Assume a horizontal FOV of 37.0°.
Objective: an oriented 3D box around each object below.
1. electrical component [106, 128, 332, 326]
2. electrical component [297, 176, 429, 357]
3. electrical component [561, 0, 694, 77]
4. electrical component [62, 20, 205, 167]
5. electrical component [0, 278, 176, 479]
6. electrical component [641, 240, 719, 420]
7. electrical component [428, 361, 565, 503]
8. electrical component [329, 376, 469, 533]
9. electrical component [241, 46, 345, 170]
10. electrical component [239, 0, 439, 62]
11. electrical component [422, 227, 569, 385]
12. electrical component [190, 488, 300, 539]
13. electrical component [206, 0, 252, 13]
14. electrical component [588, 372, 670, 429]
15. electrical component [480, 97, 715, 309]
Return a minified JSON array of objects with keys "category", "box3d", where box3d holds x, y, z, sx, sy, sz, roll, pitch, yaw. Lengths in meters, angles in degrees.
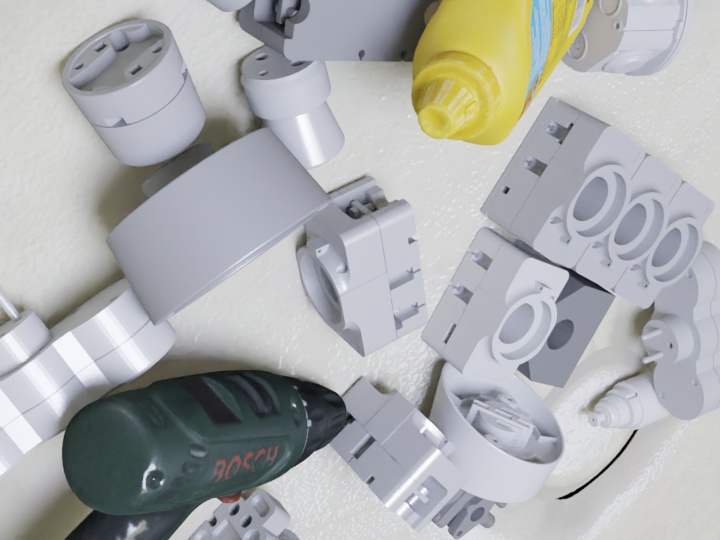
[{"category":"electrical component","box3d":[-0.075,-0.028,0.533,0.108,0.108,0.060,-36,92,-13]},{"category":"electrical component","box3d":[0.000,0.000,0.639,0.056,0.050,0.089,-27,129,-21]},{"category":"electrical component","box3d":[0.153,-0.155,0.637,0.051,0.080,0.080,-8,121,-27]},{"category":"electrical component","box3d":[-0.105,-0.082,0.508,0.055,0.055,0.047,-37,137,-13]},{"category":"electrical component","box3d":[-0.170,0.045,0.543,0.138,0.052,0.073,-37,107,-13]},{"category":"electrical component","box3d":[0.245,0.051,0.833,0.074,0.052,0.138,-16,107,-29]},{"category":"electrical component","box3d":[0.094,0.111,0.748,0.099,0.099,0.064,-2,124,-36]},{"category":"electrical component","box3d":[0.023,0.116,0.701,0.055,0.089,0.050,-46,134,-4]},{"category":"electrical component","box3d":[-0.035,-0.086,0.563,0.045,0.045,0.055,-30,131,-18]},{"category":"electrical component","box3d":[-0.010,-0.137,0.542,0.089,0.056,0.050,-7,121,-34]},{"category":"electrical component","box3d":[0.093,0.027,0.721,0.050,0.056,0.089,17,106,-42]},{"category":"electrical component","box3d":[-0.070,0.188,0.700,0.078,0.058,0.057,-46,131,-4]},{"category":"electrical component","box3d":[-0.081,-0.156,0.486,0.081,0.043,0.043,28,98,-44]},{"category":"electrical component","box3d":[0.219,0.111,0.878,0.078,0.040,0.040,-15,125,-29]},{"category":"electrical component","box3d":[0.168,-0.040,0.730,0.150,0.062,0.089,23,101,-43]}]
